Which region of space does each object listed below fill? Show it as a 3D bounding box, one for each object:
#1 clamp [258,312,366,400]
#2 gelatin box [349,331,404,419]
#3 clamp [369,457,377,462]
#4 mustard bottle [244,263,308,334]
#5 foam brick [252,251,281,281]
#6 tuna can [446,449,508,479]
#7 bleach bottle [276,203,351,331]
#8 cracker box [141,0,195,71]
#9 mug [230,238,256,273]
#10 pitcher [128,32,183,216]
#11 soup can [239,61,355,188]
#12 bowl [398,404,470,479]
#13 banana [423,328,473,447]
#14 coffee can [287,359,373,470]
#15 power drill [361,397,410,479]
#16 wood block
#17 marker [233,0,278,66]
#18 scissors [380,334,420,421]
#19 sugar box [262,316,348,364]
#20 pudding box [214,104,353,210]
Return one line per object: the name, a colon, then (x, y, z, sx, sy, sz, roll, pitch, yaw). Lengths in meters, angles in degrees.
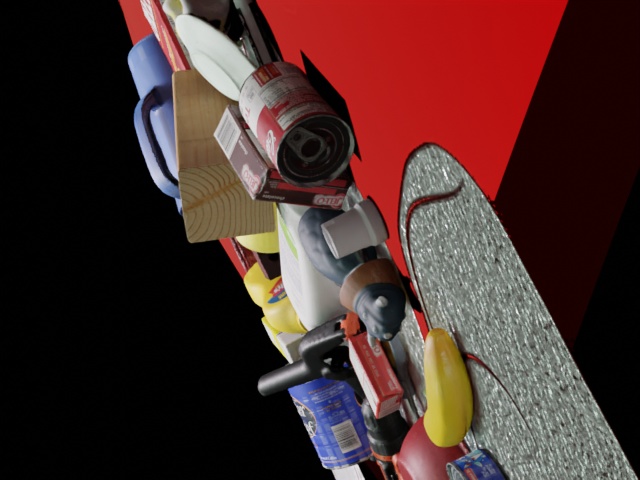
clamp: (0.028, 0.145, 1.220, 0.210, 0.164, 0.036, 117, 163, -55)
gelatin box: (0.057, 0.138, 1.096, 0.089, 0.030, 0.073, 86, 160, -69)
clamp: (0.044, 0.233, 1.552, 0.120, 0.039, 0.171, 172, 78, -76)
mustard bottle: (-0.027, 0.068, 1.303, 0.058, 0.096, 0.192, 68, 171, -23)
foam brick: (-0.040, 0.009, 1.283, 0.053, 0.078, 0.051, 64, 171, -6)
tuna can: (0.143, 0.223, 0.913, 0.086, 0.033, 0.086, 63, 171, 16)
bleach bottle: (-0.007, 0.001, 1.117, 0.103, 0.068, 0.251, 60, 168, 27)
cracker box: (-0.157, -0.239, 1.311, 0.164, 0.072, 0.214, 97, 148, -74)
mug: (-0.080, -0.009, 1.461, 0.117, 0.081, 0.093, 58, 170, 36)
pitcher: (-0.175, -0.161, 1.431, 0.149, 0.145, 0.243, 88, 158, -77)
soup can: (-0.021, -0.098, 0.889, 0.102, 0.068, 0.068, -123, 11, -48)
bowl: (0.121, 0.244, 1.045, 0.162, 0.055, 0.162, 62, 171, 16)
banana: (0.103, 0.135, 0.899, 0.070, 0.037, 0.198, 60, 170, 21)
coffee can: (0.022, 0.218, 1.420, 0.140, 0.102, 0.103, 66, 172, -9)
power drill: (0.112, 0.278, 1.204, 0.184, 0.057, 0.188, 66, 175, -35)
wood block: (-0.104, -0.097, 1.126, 0.206, 0.090, 0.090, -102, 6, -53)
marker: (-0.064, -0.205, 1.010, 0.121, 0.020, 0.020, 68, 171, -17)
scissors: (0.081, 0.139, 1.120, 0.096, 0.016, 0.201, -123, 11, -52)
sugar box: (-0.013, 0.114, 1.365, 0.048, 0.093, 0.176, 65, 172, -14)
pudding box: (-0.034, -0.074, 0.959, 0.039, 0.089, 0.113, -63, 37, 29)
